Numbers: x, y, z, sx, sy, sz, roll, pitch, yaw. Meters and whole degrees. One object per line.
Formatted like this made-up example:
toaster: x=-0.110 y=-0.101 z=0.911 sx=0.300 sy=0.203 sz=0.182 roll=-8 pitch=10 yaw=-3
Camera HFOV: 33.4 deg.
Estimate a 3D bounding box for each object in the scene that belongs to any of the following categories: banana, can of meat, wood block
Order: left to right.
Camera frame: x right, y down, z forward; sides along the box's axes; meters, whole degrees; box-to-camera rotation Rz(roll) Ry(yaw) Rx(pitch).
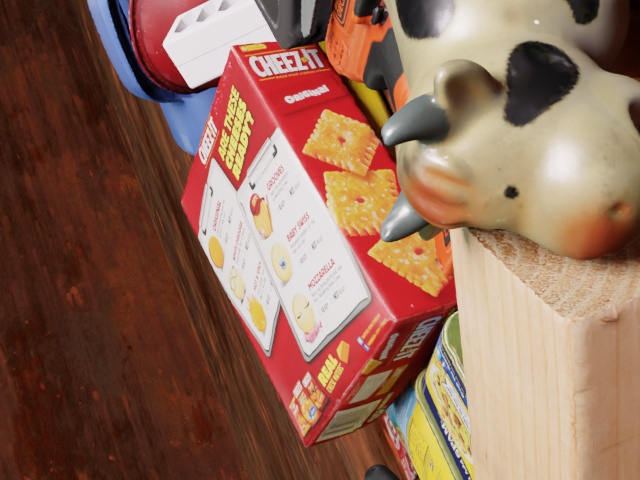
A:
banana: x=0.014 y=-0.112 z=0.743 sx=0.198 sy=0.037 sz=0.069 roll=62 pitch=-179 yaw=43
can of meat: x=0.100 y=0.096 z=0.610 sx=0.084 sy=0.057 sz=0.102 roll=97 pitch=153 yaw=-59
wood block: x=0.118 y=0.078 z=0.432 sx=0.090 sy=0.090 sz=0.206 roll=-127 pitch=23 yaw=-55

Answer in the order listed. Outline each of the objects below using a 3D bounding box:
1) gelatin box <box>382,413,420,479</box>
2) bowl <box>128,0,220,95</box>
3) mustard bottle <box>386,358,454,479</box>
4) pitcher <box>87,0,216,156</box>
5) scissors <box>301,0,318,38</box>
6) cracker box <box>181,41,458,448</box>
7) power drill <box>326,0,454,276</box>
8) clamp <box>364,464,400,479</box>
gelatin box: x=0.075 y=0.148 z=0.848 sx=0.089 sy=0.030 sz=0.073 roll=103 pitch=146 yaw=-66
bowl: x=-0.066 y=-0.178 z=0.796 sx=0.055 sy=0.161 sz=0.162 roll=26 pitch=142 yaw=29
mustard bottle: x=0.081 y=0.123 z=0.726 sx=0.096 sy=0.058 sz=0.192 roll=85 pitch=161 yaw=-46
pitcher: x=-0.108 y=-0.183 z=0.905 sx=0.145 sy=0.149 sz=0.243 roll=-113 pitch=7 yaw=-47
scissors: x=0.014 y=-0.157 z=0.490 sx=0.096 sy=0.016 sz=0.202 roll=37 pitch=151 yaw=32
cracker box: x=-0.005 y=0.001 z=0.695 sx=0.214 sy=0.072 sz=0.164 roll=61 pitch=147 yaw=25
power drill: x=0.062 y=-0.091 z=0.519 sx=0.184 sy=0.057 sz=0.188 roll=103 pitch=148 yaw=-62
clamp: x=0.091 y=0.236 z=0.853 sx=0.120 sy=0.039 sz=0.172 roll=48 pitch=165 yaw=-4
